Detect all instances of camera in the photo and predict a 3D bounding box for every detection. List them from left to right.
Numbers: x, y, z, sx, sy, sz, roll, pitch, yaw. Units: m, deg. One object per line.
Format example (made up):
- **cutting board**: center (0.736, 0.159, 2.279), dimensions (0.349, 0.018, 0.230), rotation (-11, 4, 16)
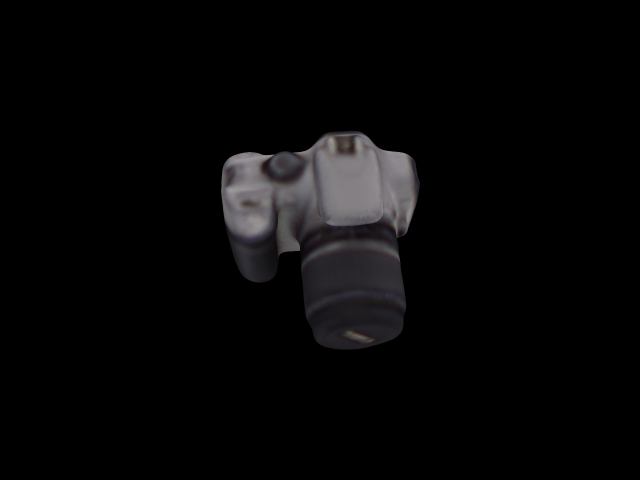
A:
- **camera**: center (0.004, 0.001, 0.400), dimensions (0.143, 0.101, 0.137), rotation (-4, 62, -2)
